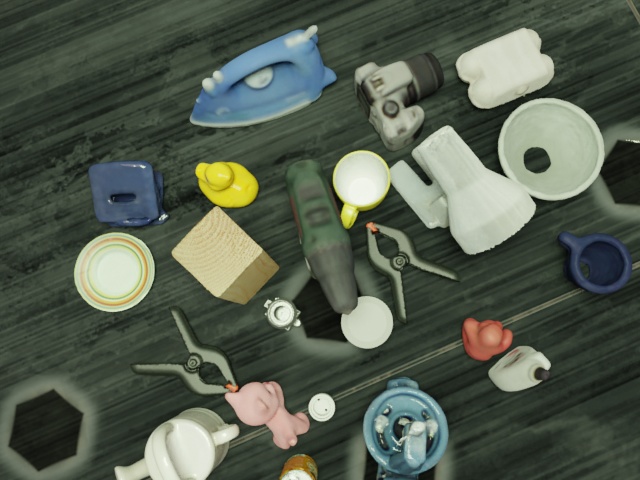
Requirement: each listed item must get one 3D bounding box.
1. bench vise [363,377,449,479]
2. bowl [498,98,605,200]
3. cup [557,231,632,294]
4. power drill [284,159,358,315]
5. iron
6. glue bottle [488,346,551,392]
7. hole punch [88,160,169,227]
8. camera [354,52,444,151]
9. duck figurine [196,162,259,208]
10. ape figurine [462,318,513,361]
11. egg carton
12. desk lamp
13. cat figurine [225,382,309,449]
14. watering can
[{"bbox_3d":[0.130,0.304,0.796,0.121,0.220,0.207,-13,81,0],"label":"bench vise"},{"bbox_3d":[0.365,-0.139,0.934,0.167,0.075,0.167,0,81,1],"label":"bowl"},{"bbox_3d":[0.410,0.033,0.896,0.117,0.095,0.092,38,84,7],"label":"cup"},{"bbox_3d":[0.008,0.003,0.852,0.075,0.208,0.229,-18,81,-1],"label":"power drill"},{"bbox_3d":[-0.107,-0.266,0.930,0.258,0.141,0.118,-25,81,-3],"label":"iron"},{"bbox_3d":[0.300,0.190,0.834,0.078,0.173,0.037,-42,82,-5],"label":"glue bottle"},{"bbox_3d":[-0.310,-0.073,0.930,0.108,0.091,0.101,-4,81,1],"label":"hole punch"},{"bbox_3d":[0.141,-0.243,0.942,0.137,0.101,0.143,-27,81,-3],"label":"camera"},{"bbox_3d":[-0.154,-0.097,0.933,0.104,0.086,0.077,20,82,4],"label":"duck figurine"},{"bbox_3d":[0.258,0.149,0.882,0.077,0.092,0.076,37,84,7],"label":"ape figurine"},{"bbox_3d":[0.310,-0.286,0.960,0.150,0.069,0.107,-24,81,-2],"label":"egg carton"},{"bbox_3d":[0.201,-0.075,0.857,0.118,0.213,0.203,-39,82,-4],"label":"desk lamp"},{"bbox_3d":[-0.078,0.260,0.859,0.067,0.118,0.127,-45,83,-5],"label":"cat figurine"},{"bbox_3d":[-0.202,0.309,0.816,0.173,0.194,0.101,-44,82,-5],"label":"watering can"}]
